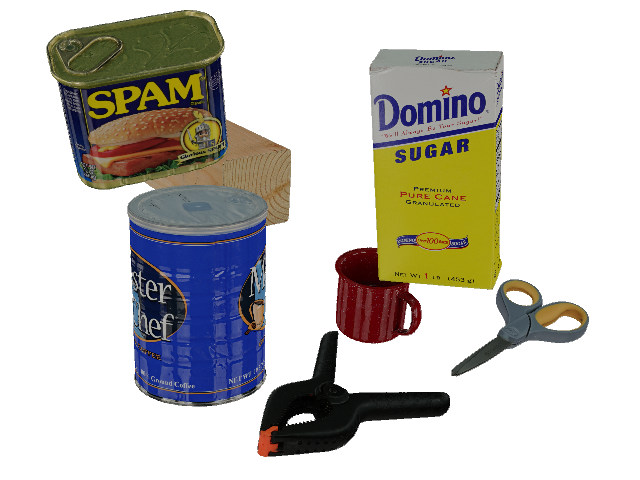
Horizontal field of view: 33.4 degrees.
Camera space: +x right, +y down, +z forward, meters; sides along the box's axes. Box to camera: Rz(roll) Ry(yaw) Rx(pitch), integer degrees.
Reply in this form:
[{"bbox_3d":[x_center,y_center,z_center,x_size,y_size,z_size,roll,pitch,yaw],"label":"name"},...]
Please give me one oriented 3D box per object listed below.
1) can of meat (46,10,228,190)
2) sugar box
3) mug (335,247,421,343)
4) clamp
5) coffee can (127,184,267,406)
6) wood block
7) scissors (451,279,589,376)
[{"bbox_3d":[-0.108,-0.084,0.652,0.102,0.084,0.057,-13,45,-12],"label":"can of meat"},{"bbox_3d":[0.087,-0.052,0.794,0.093,0.176,0.048,3,30,16],"label":"sugar box"},{"bbox_3d":[0.070,0.070,1.239,0.117,0.081,0.093,26,36,34],"label":"mug"},{"bbox_3d":[0.021,0.165,1.066,0.165,0.036,0.209,22,30,27],"label":"clamp"},{"bbox_3d":[-0.091,0.039,0.805,0.103,0.140,0.103,1,19,-1],"label":"coffee can"},{"bbox_3d":[-0.129,-0.088,1.279,0.090,0.090,0.206,-13,26,-33],"label":"wood block"},{"bbox_3d":[0.160,0.074,0.955,0.201,0.016,0.096,-8,36,-38],"label":"scissors"}]
